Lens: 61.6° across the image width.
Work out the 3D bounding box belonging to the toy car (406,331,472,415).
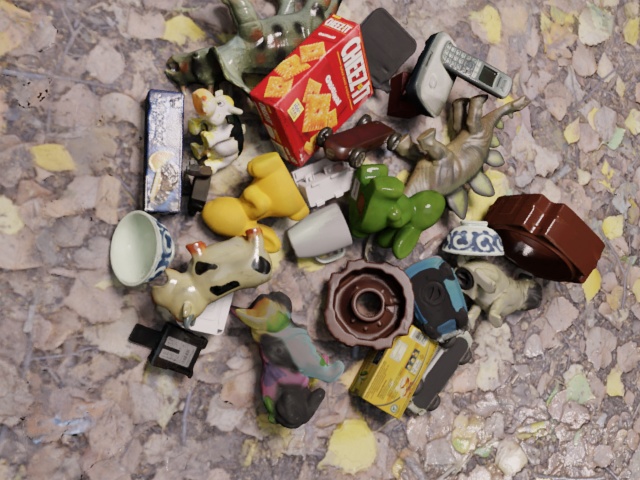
[{"bbox_3d":[0.238,0.262,1.091,0.073,0.056,0.202,44,77,-22],"label":"toy car"}]

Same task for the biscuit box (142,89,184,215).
[{"bbox_3d":[-0.262,-0.144,0.896,0.059,0.063,0.202,1,90,-21],"label":"biscuit box"}]

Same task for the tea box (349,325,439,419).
[{"bbox_3d":[0.145,0.246,1.047,0.098,0.068,0.169,36,79,-16],"label":"tea box"}]

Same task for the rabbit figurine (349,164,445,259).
[{"bbox_3d":[0.146,-0.047,0.966,0.170,0.121,0.159,5,107,-18],"label":"rabbit figurine"}]

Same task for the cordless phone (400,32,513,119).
[{"bbox_3d":[0.256,-0.282,0.998,0.184,0.088,0.146,25,77,-3],"label":"cordless phone"}]

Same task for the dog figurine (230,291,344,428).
[{"bbox_3d":[-0.082,0.201,0.945,0.219,0.108,0.191,39,80,-12],"label":"dog figurine"}]

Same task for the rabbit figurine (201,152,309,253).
[{"bbox_3d":[-0.117,-0.057,0.941,0.173,0.122,0.162,-26,109,-5],"label":"rabbit figurine"}]

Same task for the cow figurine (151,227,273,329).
[{"bbox_3d":[-0.170,0.062,0.854,0.195,0.085,0.127,-16,85,-8],"label":"cow figurine"}]

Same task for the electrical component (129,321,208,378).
[{"bbox_3d":[-0.258,0.176,0.906,0.119,0.048,0.075,31,79,-20],"label":"electrical component"}]

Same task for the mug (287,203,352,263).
[{"bbox_3d":[-0.002,-0.003,0.992,0.107,0.081,0.109,-20,130,-4],"label":"mug"}]

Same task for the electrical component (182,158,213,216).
[{"bbox_3d":[-0.210,-0.091,0.900,0.045,0.102,0.078,16,72,-17],"label":"electrical component"}]

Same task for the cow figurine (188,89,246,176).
[{"bbox_3d":[-0.162,-0.187,0.883,0.098,0.167,0.068,-30,70,-24],"label":"cow figurine"}]

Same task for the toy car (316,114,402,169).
[{"bbox_3d":[0.074,-0.180,0.984,0.202,0.089,0.053,-31,147,-50],"label":"toy car"}]

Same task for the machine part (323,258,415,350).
[{"bbox_3d":[0.091,0.121,1.002,0.179,0.056,0.179,0,76,1],"label":"machine part"}]

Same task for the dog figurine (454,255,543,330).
[{"bbox_3d":[0.376,0.087,1.131,0.190,0.121,0.172,-22,102,-34],"label":"dog figurine"}]

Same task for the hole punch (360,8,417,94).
[{"bbox_3d":[0.109,-0.369,1.034,0.142,0.092,0.116,41,107,-17],"label":"hole punch"}]

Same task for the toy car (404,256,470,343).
[{"bbox_3d":[0.235,0.115,1.057,0.109,0.103,0.161,-30,75,19],"label":"toy car"}]

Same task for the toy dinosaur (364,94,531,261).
[{"bbox_3d":[0.242,-0.134,1.068,0.471,0.105,0.198,-36,107,-6],"label":"toy dinosaur"}]

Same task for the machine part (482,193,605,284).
[{"bbox_3d":[0.445,-0.001,1.090,0.201,0.201,0.087,38,80,-17],"label":"machine part"}]

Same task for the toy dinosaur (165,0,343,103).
[{"bbox_3d":[-0.065,-0.354,0.948,0.405,0.131,0.192,-23,111,-24],"label":"toy dinosaur"}]
